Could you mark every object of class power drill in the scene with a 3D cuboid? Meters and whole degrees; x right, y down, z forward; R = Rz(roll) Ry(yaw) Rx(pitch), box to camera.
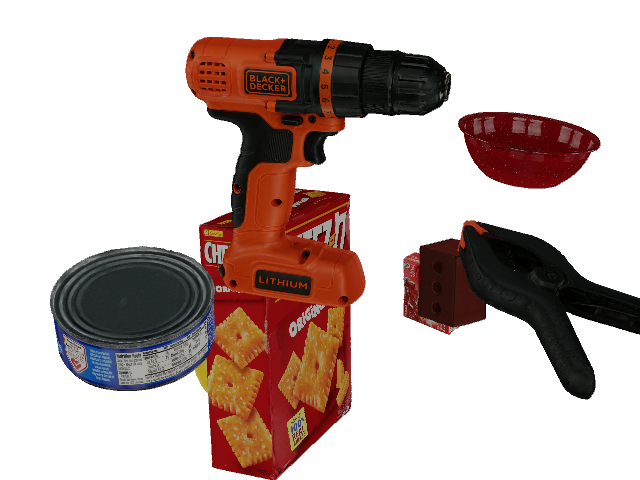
[{"bbox_3d":[-0.003,-0.049,0.753,0.185,0.188,0.057,8,22,17],"label":"power drill"}]

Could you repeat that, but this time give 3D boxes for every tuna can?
[{"bbox_3d":[-0.099,0.041,0.570,0.086,0.034,0.086,1,34,-1],"label":"tuna can"}]

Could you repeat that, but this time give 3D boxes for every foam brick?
[{"bbox_3d":[0.135,0.043,1.091,0.051,0.078,0.053,-14,20,-39],"label":"foam brick"}]

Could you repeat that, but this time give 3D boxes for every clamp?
[{"bbox_3d":[0.172,0.038,0.763,0.120,0.039,0.172,-10,43,-33],"label":"clamp"}]

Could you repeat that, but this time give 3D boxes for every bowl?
[{"bbox_3d":[0.234,-0.100,1.221,0.162,0.055,0.162,5,22,-2],"label":"bowl"}]

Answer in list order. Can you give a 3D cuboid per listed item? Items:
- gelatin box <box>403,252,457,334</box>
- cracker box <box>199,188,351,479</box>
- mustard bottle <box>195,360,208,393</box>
[{"bbox_3d":[0.142,0.067,1.361,0.073,0.089,0.030,21,35,37],"label":"gelatin box"},{"bbox_3d":[-0.031,0.075,0.930,0.072,0.214,0.164,6,16,25],"label":"cracker box"},{"bbox_3d":[-0.095,0.079,1.172,0.058,0.096,0.191,2,28,4],"label":"mustard bottle"}]
